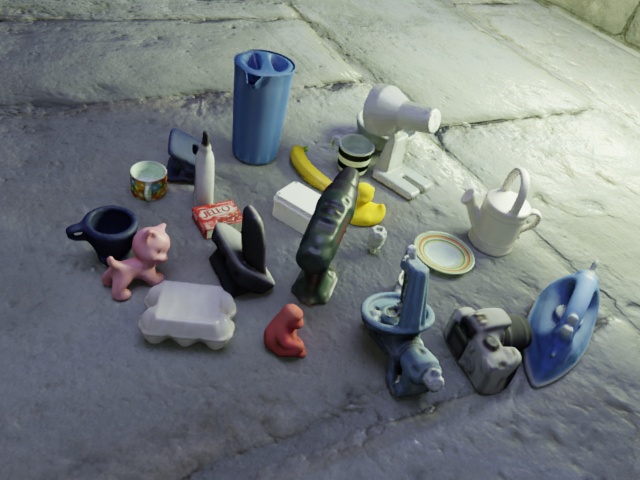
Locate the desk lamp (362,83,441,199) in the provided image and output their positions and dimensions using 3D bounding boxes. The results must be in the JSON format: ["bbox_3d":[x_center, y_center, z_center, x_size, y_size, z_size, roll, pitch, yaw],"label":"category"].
[{"bbox_3d":[0.192,-0.242,1.356,0.202,0.213,0.118,36,45,25],"label":"desk lamp"}]

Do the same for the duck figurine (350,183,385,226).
[{"bbox_3d":[0.095,-0.083,1.244,0.104,0.086,0.077,10,40,-4],"label":"duck figurine"}]

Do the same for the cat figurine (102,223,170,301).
[{"bbox_3d":[-0.307,0.026,0.978,0.067,0.118,0.128,38,46,27],"label":"cat figurine"}]

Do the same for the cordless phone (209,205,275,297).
[{"bbox_3d":[-0.133,-0.004,1.009,0.094,0.185,0.147,-16,48,-30],"label":"cordless phone"}]

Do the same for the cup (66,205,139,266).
[{"bbox_3d":[-0.377,0.003,1.002,0.118,0.095,0.091,-10,45,-26],"label":"cup"}]

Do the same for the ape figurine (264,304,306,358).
[{"bbox_3d":[-0.051,0.143,0.934,0.076,0.092,0.078,12,40,-2],"label":"ape figurine"}]

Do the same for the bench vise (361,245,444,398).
[{"bbox_3d":[0.152,0.128,0.909,0.122,0.220,0.206,-21,51,-34],"label":"bench vise"}]

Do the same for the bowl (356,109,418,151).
[{"bbox_3d":[0.170,-0.279,1.502,0.167,0.075,0.167,8,40,-7],"label":"bowl"}]

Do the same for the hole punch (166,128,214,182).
[{"bbox_3d":[-0.283,-0.186,1.252,0.101,0.091,0.108,3,41,-12],"label":"hole punch"}]

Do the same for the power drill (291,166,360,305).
[{"bbox_3d":[0.009,0.004,1.023,0.075,0.208,0.230,18,40,6],"label":"power drill"}]

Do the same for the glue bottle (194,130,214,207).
[{"bbox_3d":[-0.233,-0.145,1.154,0.037,0.173,0.078,-3,42,-18],"label":"glue bottle"}]

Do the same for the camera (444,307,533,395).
[{"bbox_3d":[0.309,0.174,0.993,0.137,0.101,0.143,-5,43,-21],"label":"camera"}]

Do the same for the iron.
[{"bbox_3d":[0.448,0.144,1.036,0.118,0.141,0.259,28,42,17],"label":"iron"}]

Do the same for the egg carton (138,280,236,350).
[{"bbox_3d":[-0.212,0.122,0.930,0.150,0.069,0.107,6,40,-9],"label":"egg carton"}]

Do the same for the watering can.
[{"bbox_3d":[0.389,-0.067,1.224,0.173,0.194,0.100,-5,43,-21],"label":"watering can"}]
